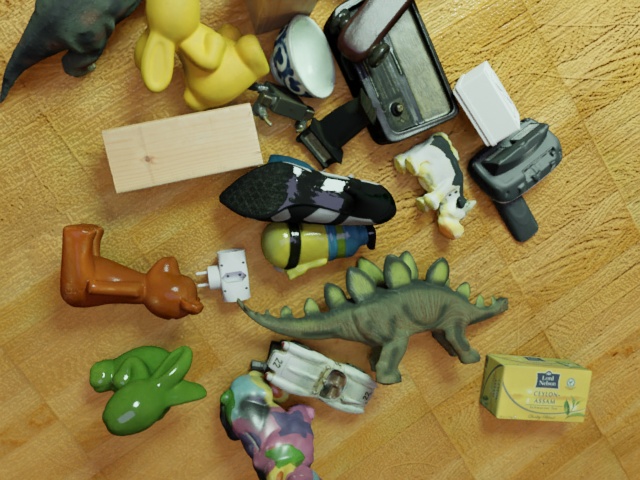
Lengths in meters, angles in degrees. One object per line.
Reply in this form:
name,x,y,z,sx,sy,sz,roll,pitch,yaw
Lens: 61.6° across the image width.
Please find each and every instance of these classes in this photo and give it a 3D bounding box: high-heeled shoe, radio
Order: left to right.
high-heeled shoe,-0.015,-0.056,0.800,0.249,0.145,0.086,2,80,27
radio,0.108,-0.269,0.835,0.131,0.073,0.229,-27,98,-8

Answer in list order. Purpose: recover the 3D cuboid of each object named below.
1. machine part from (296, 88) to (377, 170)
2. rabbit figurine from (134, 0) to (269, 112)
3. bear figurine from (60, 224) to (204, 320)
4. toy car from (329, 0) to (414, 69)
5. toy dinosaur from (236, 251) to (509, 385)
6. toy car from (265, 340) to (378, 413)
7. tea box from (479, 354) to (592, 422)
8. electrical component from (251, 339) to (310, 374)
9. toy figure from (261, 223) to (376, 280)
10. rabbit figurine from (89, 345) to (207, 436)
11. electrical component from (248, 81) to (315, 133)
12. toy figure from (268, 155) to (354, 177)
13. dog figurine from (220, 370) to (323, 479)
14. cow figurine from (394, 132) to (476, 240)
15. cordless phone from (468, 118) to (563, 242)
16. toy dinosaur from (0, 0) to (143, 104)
machine part,0.030,-0.168,0.820,0.084,0.039,0.139,49,129,-7
rabbit figurine,-0.180,-0.271,0.735,0.162,0.122,0.173,-32,139,2
bear figurine,-0.266,0.048,0.779,0.196,0.120,0.131,4,91,-13
toy car,0.099,-0.339,0.765,0.089,0.053,0.202,38,90,1
toy dinosaur,0.108,0.122,0.867,0.471,0.105,0.198,-8,90,-19
toy car,0.004,0.222,0.861,0.201,0.056,0.073,28,90,-28
tea box,0.378,0.259,0.944,0.170,0.068,0.098,5,96,-10
electrical component,-0.064,0.195,0.879,0.094,0.021,0.063,10,94,-10
toy figure,-0.003,-0.005,0.837,0.180,0.082,0.089,-12,125,-6
rabbit figurine,-0.247,0.225,0.773,0.159,0.170,0.121,-19,100,-7
electrical component,-0.059,-0.199,0.808,0.102,0.078,0.045,5,124,-43
toy figure,-0.010,-0.091,0.837,0.154,0.057,0.064,17,61,-6
dog figurine,-0.071,0.310,0.782,0.191,0.219,0.108,40,100,-13
cow figurine,0.203,-0.087,0.879,0.098,0.068,0.167,-35,102,-11
cordless phone,0.351,-0.096,0.907,0.146,0.089,0.184,-38,112,-5
toy dinosaur,-0.290,-0.326,0.698,0.131,0.192,0.405,40,87,-10
